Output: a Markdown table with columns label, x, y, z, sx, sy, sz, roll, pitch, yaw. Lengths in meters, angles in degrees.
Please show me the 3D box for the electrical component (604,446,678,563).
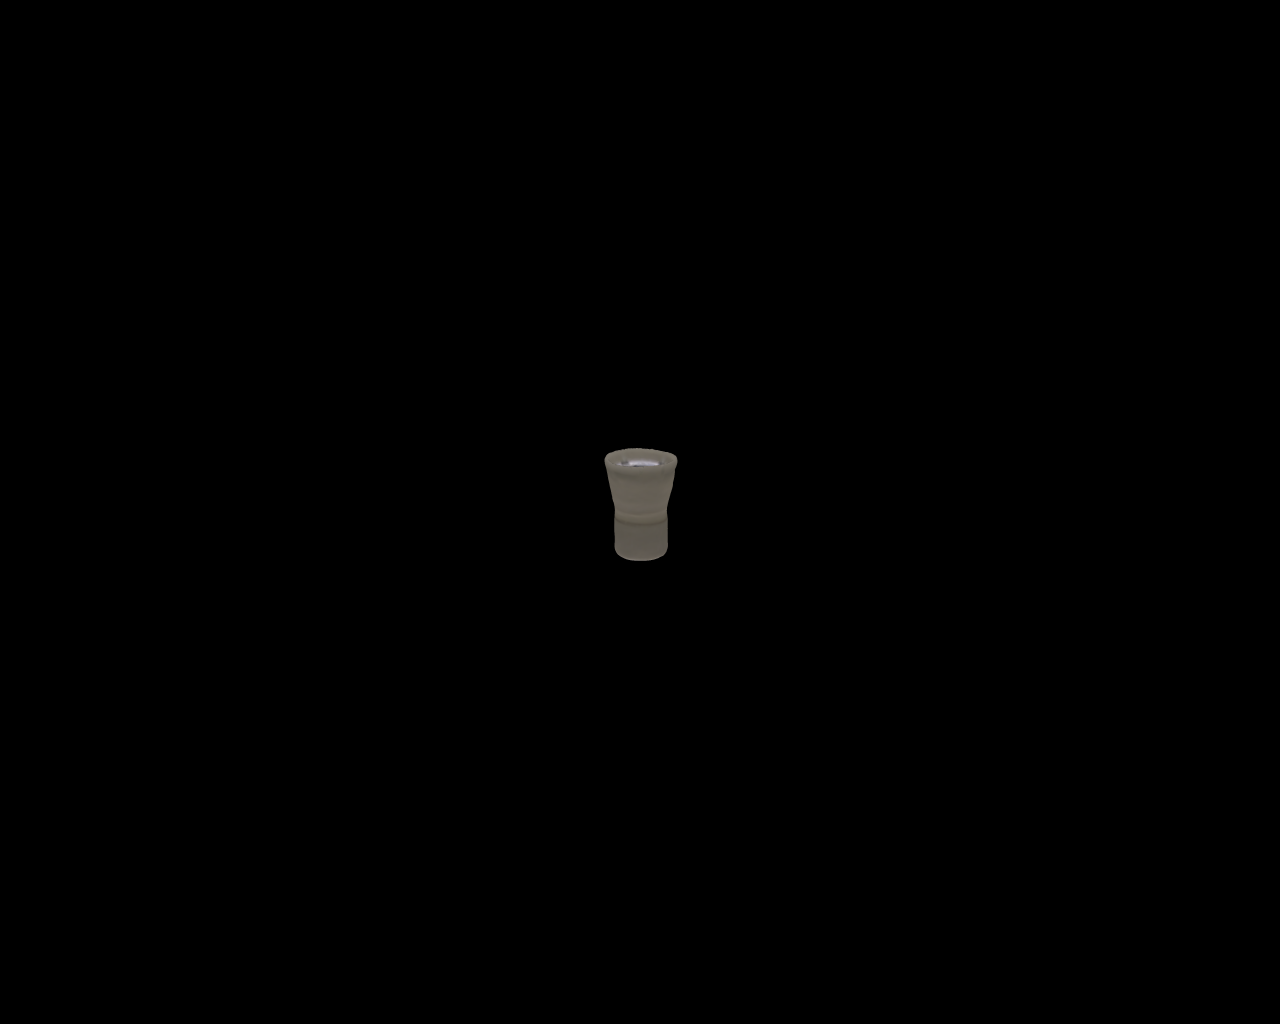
| label | x | y | z | sx | sy | sz | roll | pitch | yaw |
| --- | --- | --- | --- | --- | --- | --- | --- | --- | --- |
| electrical component | 0.001 | -0.003 | 0.650 | 0.044 | 0.065 | 0.044 | 0 | 20 | 0 |
